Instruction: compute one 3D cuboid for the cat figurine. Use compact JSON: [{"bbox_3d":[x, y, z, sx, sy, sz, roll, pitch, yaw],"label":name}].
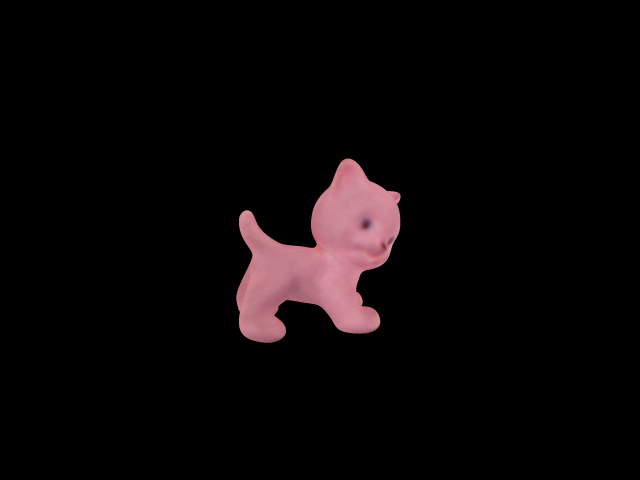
[{"bbox_3d":[0.004,0.001,0.400,0.128,0.118,0.067,-4,14,-15],"label":"cat figurine"}]
